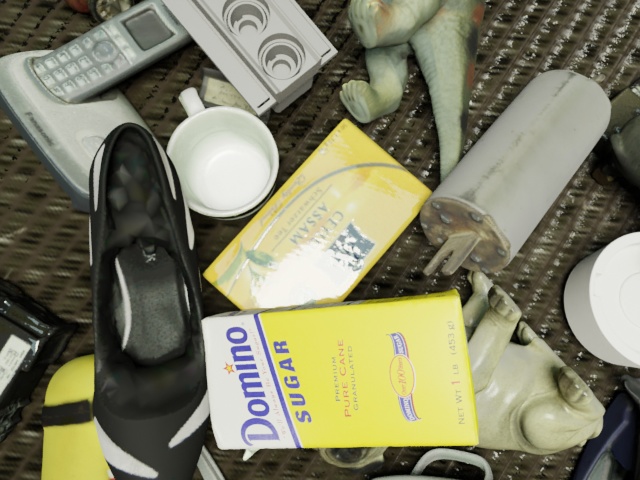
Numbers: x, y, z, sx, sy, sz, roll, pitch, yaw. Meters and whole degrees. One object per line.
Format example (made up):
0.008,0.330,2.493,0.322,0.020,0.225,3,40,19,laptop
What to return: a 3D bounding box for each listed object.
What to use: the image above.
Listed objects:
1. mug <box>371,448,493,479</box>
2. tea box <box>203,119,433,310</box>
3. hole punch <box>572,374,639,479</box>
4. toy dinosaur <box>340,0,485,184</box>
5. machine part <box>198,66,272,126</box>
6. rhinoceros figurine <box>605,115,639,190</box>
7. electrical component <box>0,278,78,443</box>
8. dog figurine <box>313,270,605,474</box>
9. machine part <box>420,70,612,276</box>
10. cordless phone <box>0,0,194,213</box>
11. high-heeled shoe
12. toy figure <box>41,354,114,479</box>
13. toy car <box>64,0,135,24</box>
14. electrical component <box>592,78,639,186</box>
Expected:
0.087,0.211,0.413,0.107,0.080,0.109,3,48,21,mug
-0.001,-0.001,0.443,0.098,0.068,0.169,40,83,4,tea box
0.274,0.192,0.427,0.142,0.092,0.116,31,56,5,hole punch
0.071,-0.236,0.444,0.192,0.131,0.404,-33,107,-15,toy dinosaur
-0.063,-0.166,0.478,0.084,0.039,0.138,13,85,9,machine part
0.296,-0.019,0.393,0.112,0.073,0.190,-32,81,-13,rhinoceros figurine
-0.288,0.085,0.434,0.134,0.058,0.115,31,82,3,electrical component
0.103,0.139,0.424,0.190,0.121,0.172,-43,82,9,dog figurine
0.156,-0.057,0.426,0.079,0.079,0.243,41,67,4,machine part
-0.153,-0.119,0.451,0.184,0.088,0.146,-38,85,-12,cordless phone
-0.109,0.051,0.348,0.086,0.145,0.249,-7,65,-22,high-heeled shoe
-0.177,0.179,0.413,0.089,0.082,0.180,8,86,-1,toy figure
-0.141,-0.267,0.480,0.202,0.053,0.089,-37,65,-6,toy car
0.279,-0.094,0.470,0.102,0.045,0.078,-35,87,-5,electrical component
